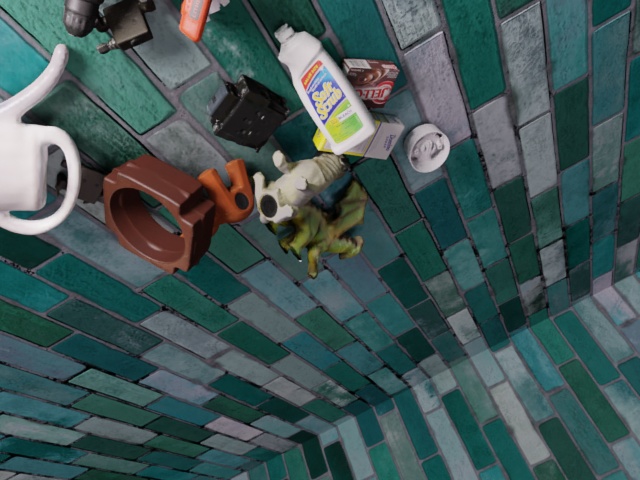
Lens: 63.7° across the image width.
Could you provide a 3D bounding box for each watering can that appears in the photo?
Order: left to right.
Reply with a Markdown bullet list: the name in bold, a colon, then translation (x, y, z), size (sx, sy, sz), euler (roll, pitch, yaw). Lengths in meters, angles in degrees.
- **watering can**: translation (-0.507, -0.155, 0.828), size (0.224, 0.106, 0.340), euler (0, 123, -26)

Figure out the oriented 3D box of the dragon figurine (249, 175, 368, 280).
- **dragon figurine**: translation (0.004, -0.062, 1.224), size (0.244, 0.124, 0.401), euler (-38, 137, -11)
